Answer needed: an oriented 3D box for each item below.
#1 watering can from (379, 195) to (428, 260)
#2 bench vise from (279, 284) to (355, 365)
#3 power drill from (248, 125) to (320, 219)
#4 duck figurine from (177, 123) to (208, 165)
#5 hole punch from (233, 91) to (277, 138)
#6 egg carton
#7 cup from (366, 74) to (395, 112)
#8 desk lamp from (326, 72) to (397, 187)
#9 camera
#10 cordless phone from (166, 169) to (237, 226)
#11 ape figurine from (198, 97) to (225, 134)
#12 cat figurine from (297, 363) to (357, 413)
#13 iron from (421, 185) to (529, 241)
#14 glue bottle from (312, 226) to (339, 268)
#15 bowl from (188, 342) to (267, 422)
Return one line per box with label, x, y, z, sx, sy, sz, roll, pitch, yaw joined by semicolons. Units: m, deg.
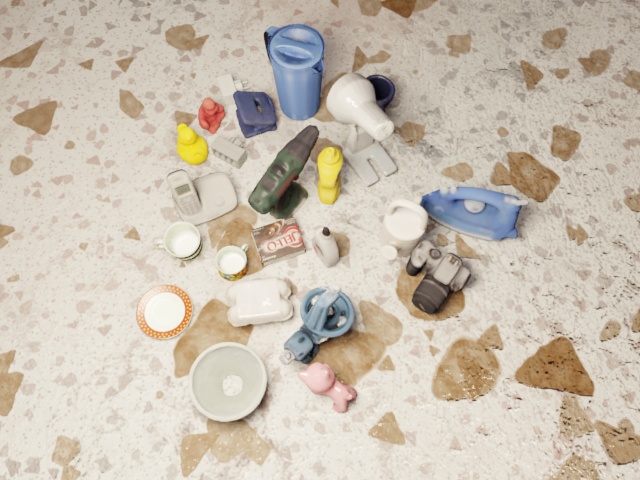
watering can;0.194;-0.031;1.315;0.101;0.194;0.173;6;69;2
bench vise;0.001;0.181;1.217;0.121;0.220;0.207;22;70;8
power drill;-0.078;-0.141;1.346;0.075;0.208;0.230;33;72;12
duck figurine;-0.329;-0.248;1.449;0.077;0.086;0.104;-28;72;-11
hole punch;-0.167;-0.336;1.482;0.101;0.091;0.108;-18;70;-7
egg carton;-0.139;0.141;1.311;0.150;0.069;0.107;-8;69;-4
cup;0.148;-0.357;1.493;0.091;0.095;0.117;-8;69;-4
desk lamp;0.111;-0.273;1.396;0.118;0.213;0.203;-31;72;-12
camera;0.258;0.090;1.320;0.143;0.101;0.137;33;72;11
cordless phone;-0.279;-0.120;1.347;0.148;0.185;0.094;-26;71;-10
ape figurine;-0.284;-0.332;1.478;0.078;0.092;0.076;-27;72;-11
cat figurine;0.017;0.308;1.223;0.127;0.118;0.067;32;72;11
iron;0.361;-0.088;1.368;0.258;0.141;0.119;13;69;4
glue bottle;0.012;0.005;1.310;0.037;0.173;0.078;-34;73;-13
bowl;-0.196;0.310;1.242;0.167;0.075;0.167;0;69;-1
